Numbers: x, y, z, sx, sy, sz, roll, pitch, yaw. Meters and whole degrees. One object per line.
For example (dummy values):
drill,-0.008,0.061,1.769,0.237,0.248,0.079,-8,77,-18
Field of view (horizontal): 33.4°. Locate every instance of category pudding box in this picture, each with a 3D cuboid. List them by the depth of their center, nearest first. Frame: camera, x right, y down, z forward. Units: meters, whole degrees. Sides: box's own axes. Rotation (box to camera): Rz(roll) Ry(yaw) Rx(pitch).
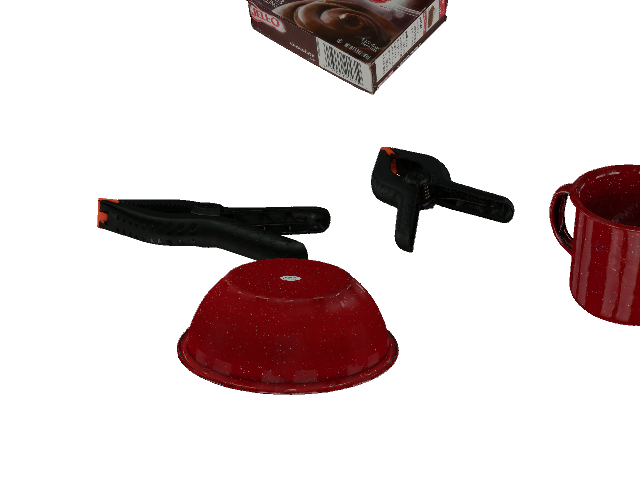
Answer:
pudding box,0.019,-0.163,0.747,0.114,0.090,0.039,34,-23,21

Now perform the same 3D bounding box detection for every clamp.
clamp,-0.096,-0.011,0.938,0.210,0.036,0.164,5,13,0
clamp,0.110,-0.048,1.049,0.120,0.039,0.171,-7,34,-12

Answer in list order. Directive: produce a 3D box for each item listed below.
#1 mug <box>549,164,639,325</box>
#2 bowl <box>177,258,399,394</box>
mug,0.207,0.000,0.739,0.093,0.081,0.117,-27,39,-34
bowl,-0.023,0.052,0.768,0.162,0.055,0.162,1,17,-1
